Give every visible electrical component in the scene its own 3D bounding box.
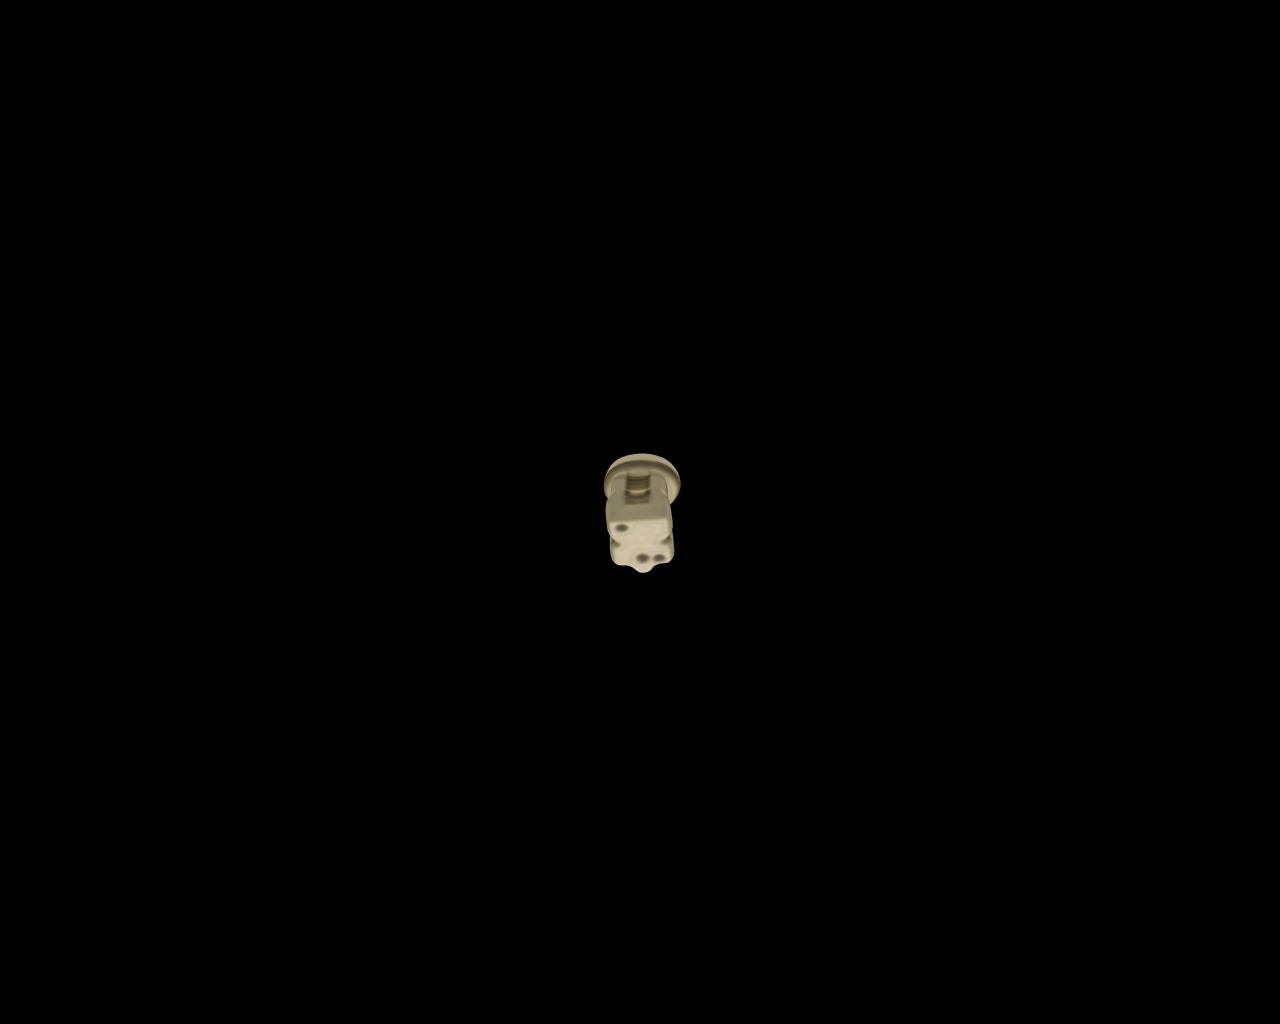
[{"bbox_3d":[0.001,-0.003,0.650,0.048,0.055,0.066,-2,-40,2],"label":"electrical component"}]
